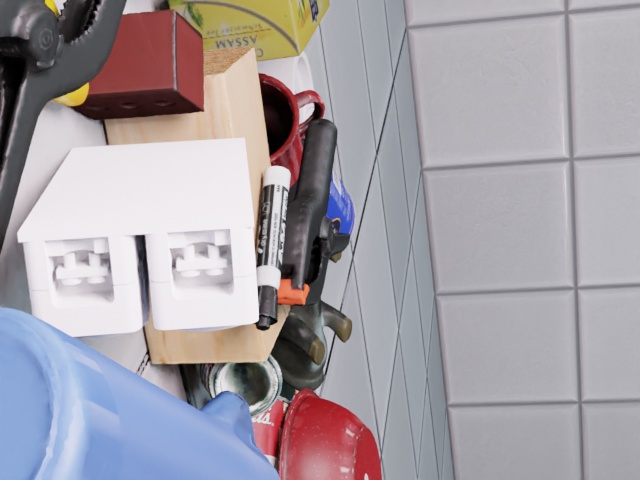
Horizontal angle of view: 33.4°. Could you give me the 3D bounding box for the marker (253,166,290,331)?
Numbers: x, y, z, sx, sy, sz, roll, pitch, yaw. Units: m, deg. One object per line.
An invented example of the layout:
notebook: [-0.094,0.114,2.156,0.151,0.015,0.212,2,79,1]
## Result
marker: [-0.034,0.005,0.725,0.020,0.020,0.121,68,23,-59]

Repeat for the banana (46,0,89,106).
banana: [-0.158,-0.143,0.549,0.069,0.037,0.198,-75,159,-51]

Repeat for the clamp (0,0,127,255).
clamp: [-0.143,-0.085,0.504,0.209,0.036,0.164,-56,148,-43]

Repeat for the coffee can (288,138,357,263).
coffee can: [-0.027,-0.039,1.028,0.140,0.103,0.103,54,34,-69]

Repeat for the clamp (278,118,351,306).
clamp: [-0.005,0.001,0.817,0.171,0.039,0.120,-71,152,-45]

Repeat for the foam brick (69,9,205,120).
foam brick: [-0.116,-0.106,0.656,0.053,0.078,0.051,26,62,-75]

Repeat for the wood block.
wood block: [-0.085,-0.025,0.759,0.090,0.090,0.206,-67,152,-66]

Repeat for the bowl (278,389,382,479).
bowl: [0.015,0.206,0.909,0.162,0.055,0.162,-6,90,-73]

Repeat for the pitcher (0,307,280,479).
pitcher: [-0.113,0.131,0.504,0.242,0.145,0.149,57,13,-61]

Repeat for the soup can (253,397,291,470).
soup can: [-0.059,0.184,0.886,0.068,0.068,0.102,65,25,-62]

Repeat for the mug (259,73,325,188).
mug: [-0.048,-0.091,0.922,0.093,0.117,0.081,55,-7,22]
